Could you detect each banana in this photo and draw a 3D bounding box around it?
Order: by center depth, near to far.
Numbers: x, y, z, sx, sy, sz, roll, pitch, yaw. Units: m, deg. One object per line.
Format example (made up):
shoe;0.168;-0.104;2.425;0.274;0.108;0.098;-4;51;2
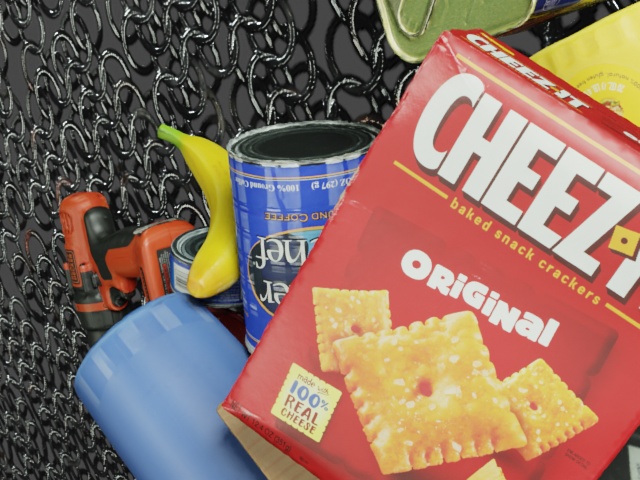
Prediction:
banana;-0.077;-0.020;0.788;0.198;0.069;0.037;-111;27;-50

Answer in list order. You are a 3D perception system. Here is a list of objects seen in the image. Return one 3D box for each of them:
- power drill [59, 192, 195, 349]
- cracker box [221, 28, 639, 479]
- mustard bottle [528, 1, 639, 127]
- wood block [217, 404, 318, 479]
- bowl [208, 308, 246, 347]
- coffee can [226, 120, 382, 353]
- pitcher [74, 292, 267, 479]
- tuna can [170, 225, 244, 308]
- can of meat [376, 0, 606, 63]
power drill;-0.172;0.048;0.975;0.188;0.057;0.184;3;108;51
cracker box;0.075;0.036;0.491;0.164;0.072;0.214;35;112;13
mustard bottle;0.169;-0.014;0.516;0.096;0.058;0.191;-24;87;40
wood block;0.053;0.059;0.596;0.206;0.090;0.091;-41;83;24
bowl;-0.045;0.121;0.850;0.162;0.055;0.162;26;125;43
coffee can;-0.005;0.001;0.706;0.103;0.102;0.140;18;119;47
pitcher;-0.056;0.159;0.737;0.243;0.144;0.149;47;124;16
tuna can;-0.072;0.018;0.812;0.086;0.085;0.034;25;123;44
can of meat;0.092;-0.132;0.539;0.102;0.083;0.057;-11;98;53
